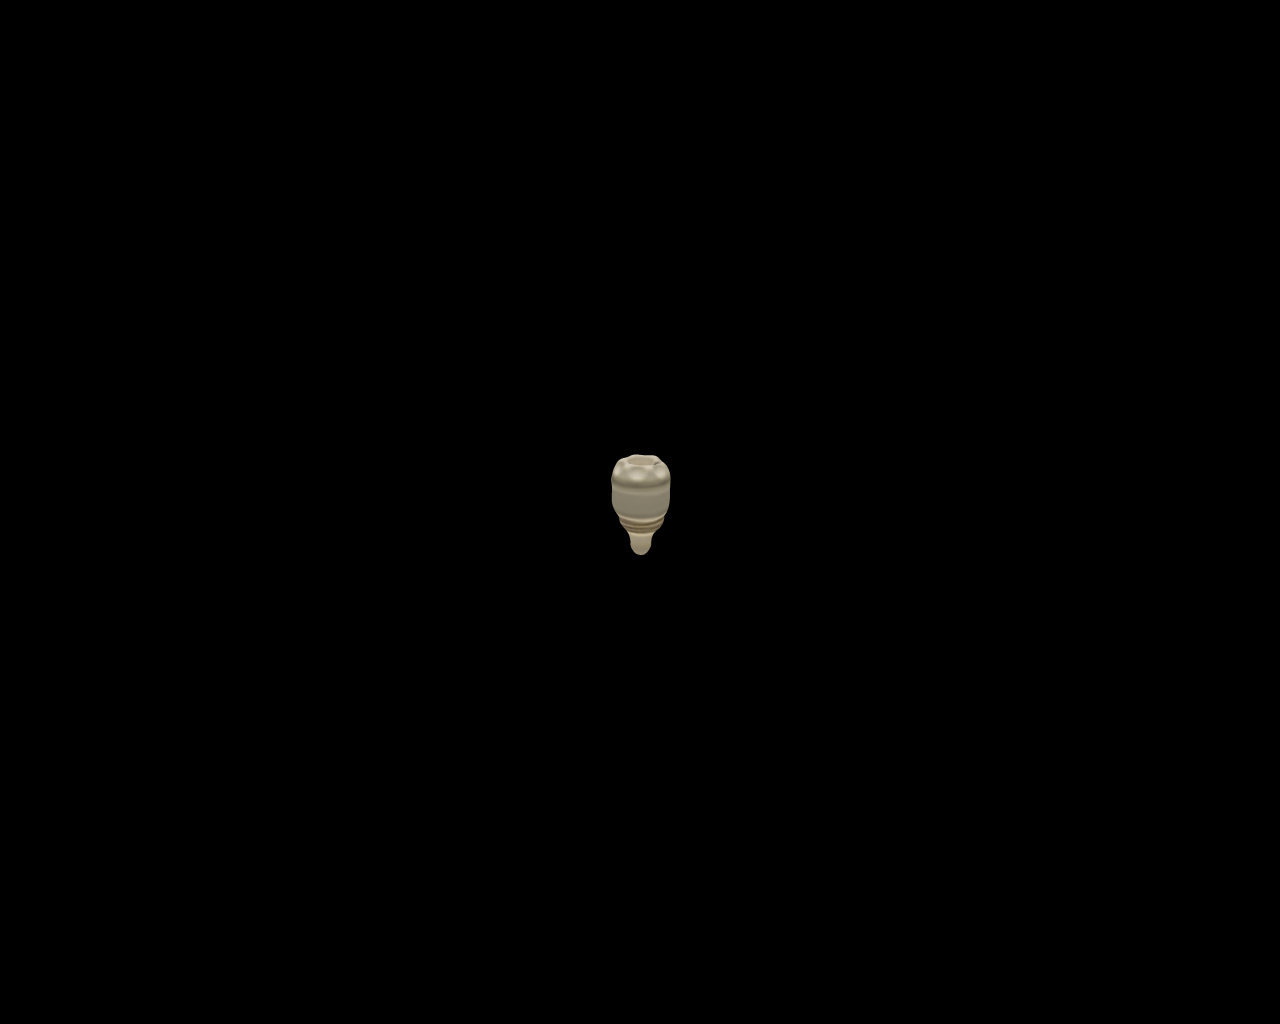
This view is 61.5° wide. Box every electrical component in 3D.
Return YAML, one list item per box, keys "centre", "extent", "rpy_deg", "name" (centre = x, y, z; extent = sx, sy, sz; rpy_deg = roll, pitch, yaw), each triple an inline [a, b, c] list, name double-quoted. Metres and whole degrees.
- centre: [0.001, -0.003, 0.650]
  extent: [0.035, 0.061, 0.035]
  rpy_deg: [0, 20, 0]
  name: "electrical component"
